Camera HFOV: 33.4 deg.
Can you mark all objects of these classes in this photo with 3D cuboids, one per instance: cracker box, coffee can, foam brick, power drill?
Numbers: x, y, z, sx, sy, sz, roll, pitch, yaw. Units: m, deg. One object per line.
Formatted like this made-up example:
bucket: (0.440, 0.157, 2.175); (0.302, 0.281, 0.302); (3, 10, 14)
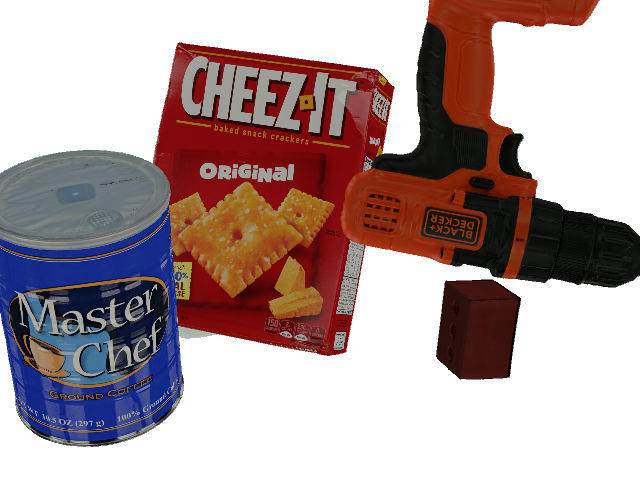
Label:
cracker box: (-0.046, -0.032, 0.813); (0.164, 0.214, 0.072); (10, -2, 14)
coffee can: (-0.134, 0.032, 0.618); (0.103, 0.140, 0.103); (0, 31, 0)
foam brick: (0.140, 0.079, 0.956); (0.051, 0.078, 0.053); (-2, 18, -20)
power drill: (0.115, -0.071, 0.635); (0.184, 0.188, 0.057); (10, 5, 3)

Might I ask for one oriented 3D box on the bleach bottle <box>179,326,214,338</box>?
bleach bottle: (-0.145, 0.006, 1.117); (0.102, 0.068, 0.251); (-9, 31, -24)
